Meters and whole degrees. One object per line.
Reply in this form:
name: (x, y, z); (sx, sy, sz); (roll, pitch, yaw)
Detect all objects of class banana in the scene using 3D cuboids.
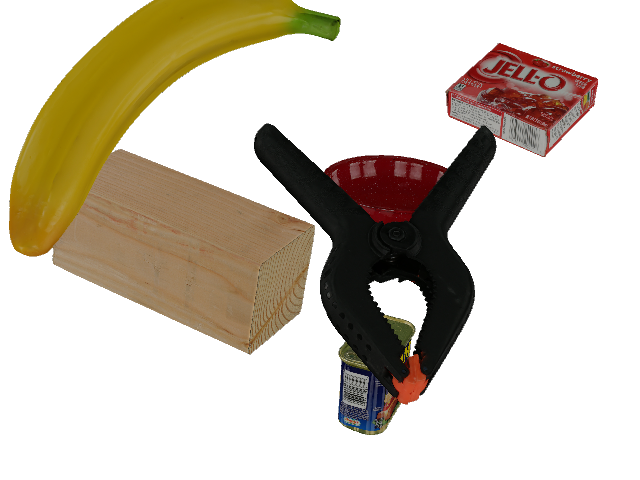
banana: (-0.081, -0.074, 0.505); (0.070, 0.197, 0.037); (39, -23, 24)

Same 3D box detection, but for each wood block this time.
wood block: (-0.120, 0.005, 0.916); (0.206, 0.090, 0.090); (22, 31, 21)

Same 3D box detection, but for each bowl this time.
bowl: (0.080, -0.042, 1.188); (0.162, 0.055, 0.162); (4, 25, -2)

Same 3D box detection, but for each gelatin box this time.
gelatin box: (0.151, -0.108, 0.803); (0.089, 0.030, 0.073); (28, 54, 29)

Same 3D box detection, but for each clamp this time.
clamp: (0.035, 0.002, 0.671); (0.164, 0.210, 0.036); (4, -37, -2)

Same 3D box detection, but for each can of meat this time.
can of meat: (0.056, 0.137, 1.092); (0.057, 0.084, 0.102); (13, 28, 19)
